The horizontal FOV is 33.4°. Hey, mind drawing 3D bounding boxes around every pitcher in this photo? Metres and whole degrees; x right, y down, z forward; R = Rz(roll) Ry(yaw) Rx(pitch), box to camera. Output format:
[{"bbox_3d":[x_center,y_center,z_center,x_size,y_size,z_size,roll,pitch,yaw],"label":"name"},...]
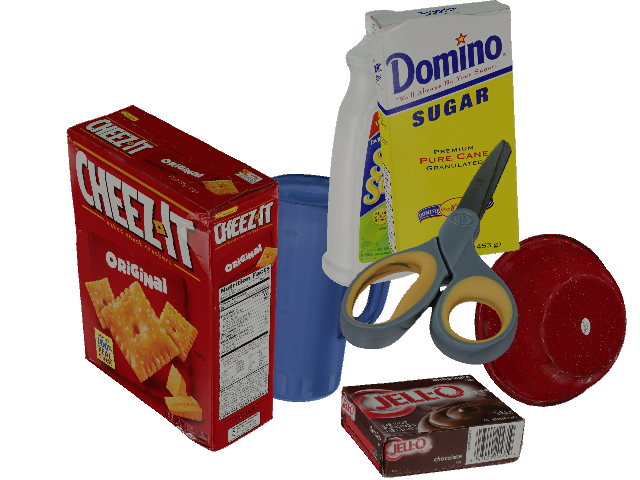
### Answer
[{"bbox_3d":[-0.012,0.055,1.192,0.144,0.243,0.149,-1,18,-18],"label":"pitcher"}]

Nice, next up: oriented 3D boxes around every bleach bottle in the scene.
[{"bbox_3d":[0.051,-0.087,1.002,0.102,0.251,0.068,-11,24,-22],"label":"bleach bottle"}]

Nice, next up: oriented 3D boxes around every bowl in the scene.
[{"bbox_3d":[0.222,0.075,0.968,0.161,0.162,0.055,0,2,-24],"label":"bowl"}]

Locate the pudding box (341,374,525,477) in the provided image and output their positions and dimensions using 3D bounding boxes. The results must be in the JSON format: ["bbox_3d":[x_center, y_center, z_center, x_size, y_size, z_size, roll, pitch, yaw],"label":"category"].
[{"bbox_3d":[0.081,0.136,0.798,0.113,0.039,0.090,-1,16,-19],"label":"pudding box"}]

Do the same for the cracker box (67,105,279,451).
[{"bbox_3d":[-0.112,0.029,0.798,0.164,0.214,0.071,29,41,35],"label":"cracker box"}]

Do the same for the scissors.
[{"bbox_3d":[0.089,0.004,0.576,0.096,0.016,0.201,25,45,30],"label":"scissors"}]

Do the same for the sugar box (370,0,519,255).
[{"bbox_3d":[0.090,-0.075,0.756,0.093,0.176,0.048,-8,22,-4],"label":"sugar box"}]
